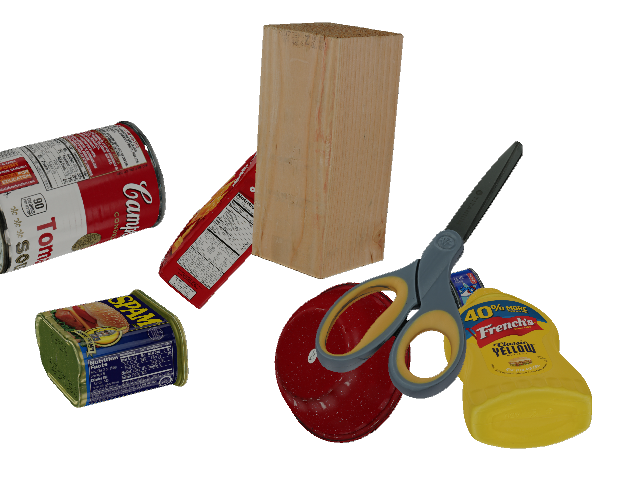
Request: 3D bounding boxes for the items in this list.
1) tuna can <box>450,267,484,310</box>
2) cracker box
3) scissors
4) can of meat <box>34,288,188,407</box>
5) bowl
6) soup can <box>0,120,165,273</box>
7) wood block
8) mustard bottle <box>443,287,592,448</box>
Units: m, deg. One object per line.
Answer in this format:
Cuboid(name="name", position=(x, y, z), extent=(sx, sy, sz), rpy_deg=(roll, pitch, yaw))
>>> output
Cuboid(name="tuna can", position=(0.163, 0.076, 1.199), extent=(0.033, 0.086, 0.086), rpy_deg=(-14, 2, -8))
Cuboid(name="cracker box", position=(-0.081, -0.044, 1.215), extent=(0.072, 0.214, 0.164), rpy_deg=(39, 27, -9))
Cuboid(name="scissors", position=(0.085, 0.019, 0.645), extent=(0.201, 0.016, 0.096), rpy_deg=(-38, 56, -18))
Cuboid(name="can of meat", position=(-0.160, 0.081, 0.809), extent=(0.083, 0.057, 0.102), rpy_deg=(-11, 21, -30))
Cuboid(name="bowl", position=(0.008, 0.116, 1.050), extent=(0.162, 0.162, 0.055), rpy_deg=(0, -13, 40))
Cuboid(name="soup can", position=(-0.152, -0.026, 0.630), extent=(0.102, 0.068, 0.069), rpy_deg=(-20, 11, -32))
Cuboid(name="wood block", position=(0.004, -0.083, 0.944), extent=(0.090, 0.206, 0.090), rpy_deg=(18, 23, 38))
Cuboid(name="mustard bottle", position=(0.154, 0.093, 0.890), extent=(0.096, 0.058, 0.191), rpy_deg=(-7, 27, -1))
